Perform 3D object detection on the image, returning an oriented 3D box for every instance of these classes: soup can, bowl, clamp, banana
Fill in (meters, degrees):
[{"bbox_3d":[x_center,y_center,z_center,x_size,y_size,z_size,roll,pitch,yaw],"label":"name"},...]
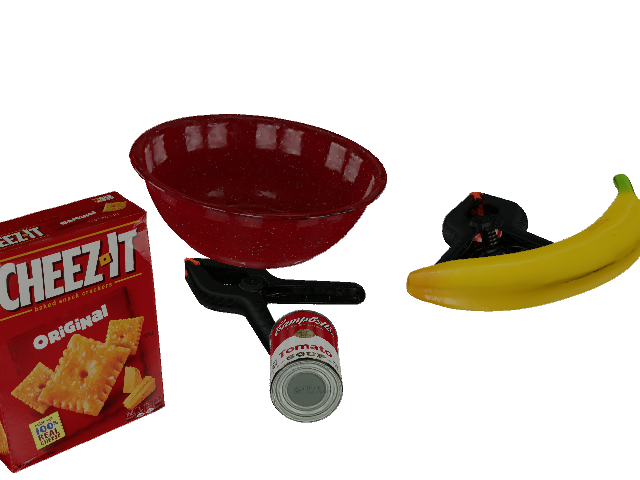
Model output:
[{"bbox_3d":[-0.015,0.117,1.005,0.068,0.068,0.102,0,22,-2],"label":"soup can"},{"bbox_3d":[-0.041,-0.027,0.678,0.162,0.055,0.162,6,26,-3],"label":"bowl"},{"bbox_3d":[-0.076,0.066,1.200,0.210,0.036,0.164,15,29,24],"label":"clamp"},{"bbox_3d":[0.162,-0.003,0.966,0.120,0.039,0.171,-1,27,11],"label":"clamp"},{"bbox_3d":[0.153,0.012,0.710,0.197,0.037,0.070,-22,35,-24],"label":"banana"}]

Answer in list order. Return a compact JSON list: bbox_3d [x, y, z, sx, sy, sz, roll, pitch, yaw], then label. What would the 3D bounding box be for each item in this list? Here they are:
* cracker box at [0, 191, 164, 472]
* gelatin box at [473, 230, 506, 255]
[{"bbox_3d":[-0.232,0.081,0.971,0.163,0.214,0.072,-19,30,-34],"label":"cracker box"},{"bbox_3d":[0.204,0.004,1.265,0.030,0.089,0.073,-16,32,-29],"label":"gelatin box"}]
